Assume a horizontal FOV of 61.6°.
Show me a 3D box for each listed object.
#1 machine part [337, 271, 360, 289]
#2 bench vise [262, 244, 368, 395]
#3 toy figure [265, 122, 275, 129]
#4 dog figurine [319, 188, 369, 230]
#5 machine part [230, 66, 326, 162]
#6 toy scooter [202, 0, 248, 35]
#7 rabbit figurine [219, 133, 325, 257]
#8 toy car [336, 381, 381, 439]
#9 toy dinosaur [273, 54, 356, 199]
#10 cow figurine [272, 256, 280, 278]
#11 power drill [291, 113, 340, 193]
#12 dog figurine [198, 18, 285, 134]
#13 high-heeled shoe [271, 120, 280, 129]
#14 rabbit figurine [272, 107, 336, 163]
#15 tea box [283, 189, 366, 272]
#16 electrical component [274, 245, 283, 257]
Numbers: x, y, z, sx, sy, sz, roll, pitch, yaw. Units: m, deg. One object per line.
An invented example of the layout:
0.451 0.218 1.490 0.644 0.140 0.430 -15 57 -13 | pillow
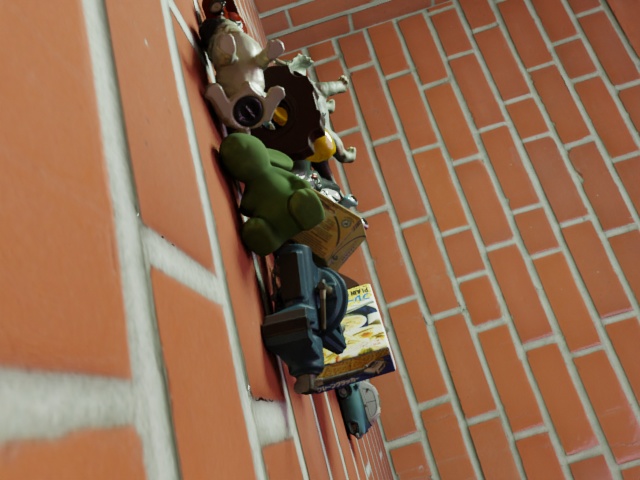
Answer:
0.061 0.186 1.324 0.201 0.087 0.201 24 -43 62 | machine part
-0.004 0.129 0.808 0.240 0.129 0.224 50 17 -58 | bench vise
-0.136 -0.257 1.165 0.064 0.058 0.154 22 -42 55 | toy figure
-0.003 -0.004 1.234 0.191 0.219 0.108 8 44 -44 | dog figurine
-0.077 -0.211 0.921 0.056 0.179 0.179 42 32 -82 | machine part
-0.181 -0.411 1.011 0.184 0.075 0.135 -107 179 -68 | toy scooter
-0.077 -0.088 0.794 0.170 0.121 0.159 57 14 -14 | rabbit figurine
0.103 0.413 1.359 0.109 0.103 0.162 63 8 -67 | toy car
-0.022 -0.286 1.313 0.131 0.192 0.404 -29 -112 58 | toy dinosaur
-0.026 0.087 0.972 0.195 0.085 0.127 81 -13 -80 | cow figurine
-0.031 -0.182 1.206 0.232 0.086 0.207 -18 120 -47 | power drill
-0.142 -0.266 0.873 0.191 0.121 0.172 45 -58 56 | dog figurine
-0.089 -0.214 1.225 0.145 0.086 0.248 52 -30 37 | high-heeled shoe
-0.059 -0.176 1.011 0.122 0.173 0.162 14 64 -82 | rabbit figurine
-0.019 -0.027 0.898 0.170 0.098 0.068 35 -17 27 | tea box
-0.041 -0.019 1.013 0.058 0.115 0.134 -105 179 -63 | electrical component
